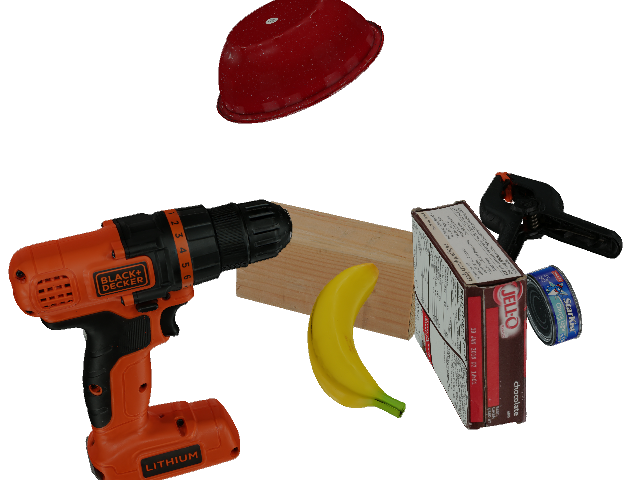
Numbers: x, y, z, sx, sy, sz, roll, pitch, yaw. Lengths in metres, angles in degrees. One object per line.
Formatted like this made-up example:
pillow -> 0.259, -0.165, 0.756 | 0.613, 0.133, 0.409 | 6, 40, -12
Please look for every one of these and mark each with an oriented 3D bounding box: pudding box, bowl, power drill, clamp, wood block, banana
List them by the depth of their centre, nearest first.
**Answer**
pudding box -> 0.083, 0.039, 0.606 | 0.039, 0.090, 0.113 | -8, 25, -9
power drill -> -0.101, 0.067, 0.720 | 0.184, 0.188, 0.057 | -12, 27, -13
banana -> 0.022, 0.077, 0.875 | 0.069, 0.037, 0.198 | 15, 32, -14
bowl -> -0.029, -0.170, 0.928 | 0.162, 0.055, 0.162 | -21, 31, 13
clamp -> 0.207, -0.018, 0.998 | 0.120, 0.039, 0.171 | -3, 32, 1
wood block -> 0.018, 0.031, 1.174 | 0.206, 0.091, 0.090 | 13, 25, 21

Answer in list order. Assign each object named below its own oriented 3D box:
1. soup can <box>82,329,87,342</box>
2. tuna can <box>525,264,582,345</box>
soup can -> -0.186, 0.067, 1.031 | 0.068, 0.068, 0.102 | 0, 20, 1
tuna can -> 0.254, 0.073, 1.183 | 0.033, 0.086, 0.086 | -17, 3, -8
